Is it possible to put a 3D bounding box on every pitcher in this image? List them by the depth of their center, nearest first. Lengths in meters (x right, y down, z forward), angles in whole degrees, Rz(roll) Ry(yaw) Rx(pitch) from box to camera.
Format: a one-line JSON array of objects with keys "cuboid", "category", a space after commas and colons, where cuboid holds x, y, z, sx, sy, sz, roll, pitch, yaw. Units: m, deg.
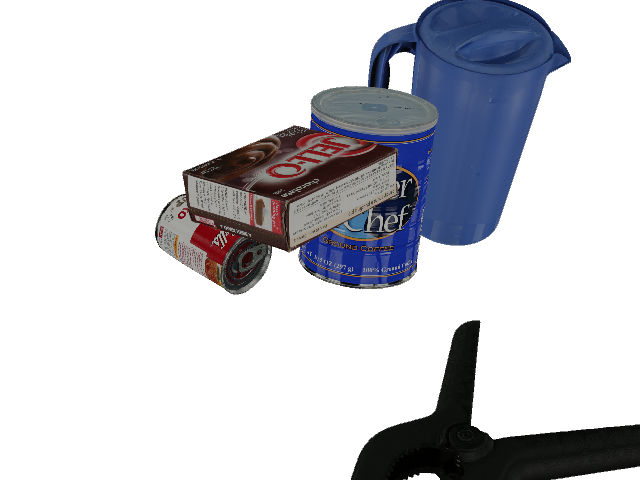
[{"cuboid": [0.137, -0.114, 1.078, 0.144, 0.243, 0.149, -32, 55, -32], "category": "pitcher"}]

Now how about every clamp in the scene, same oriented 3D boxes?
[{"cuboid": [0.085, 0.125, 0.655, 0.209, 0.036, 0.165, -24, 37, -27], "category": "clamp"}]

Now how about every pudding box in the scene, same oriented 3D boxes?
[{"cuboid": [-0.017, -0.037, 0.687, 0.090, 0.039, 0.113, 16, 33, 37], "category": "pudding box"}]

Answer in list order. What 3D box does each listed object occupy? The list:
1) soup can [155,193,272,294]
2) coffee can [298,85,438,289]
[{"cuboid": [-0.108, 0.002, 1.068, 0.102, 0.068, 0.068, 29, 17, 33], "category": "soup can"}, {"cuboid": [0.038, -0.045, 0.882, 0.103, 0.140, 0.103, 4, 25, -2], "category": "coffee can"}]
